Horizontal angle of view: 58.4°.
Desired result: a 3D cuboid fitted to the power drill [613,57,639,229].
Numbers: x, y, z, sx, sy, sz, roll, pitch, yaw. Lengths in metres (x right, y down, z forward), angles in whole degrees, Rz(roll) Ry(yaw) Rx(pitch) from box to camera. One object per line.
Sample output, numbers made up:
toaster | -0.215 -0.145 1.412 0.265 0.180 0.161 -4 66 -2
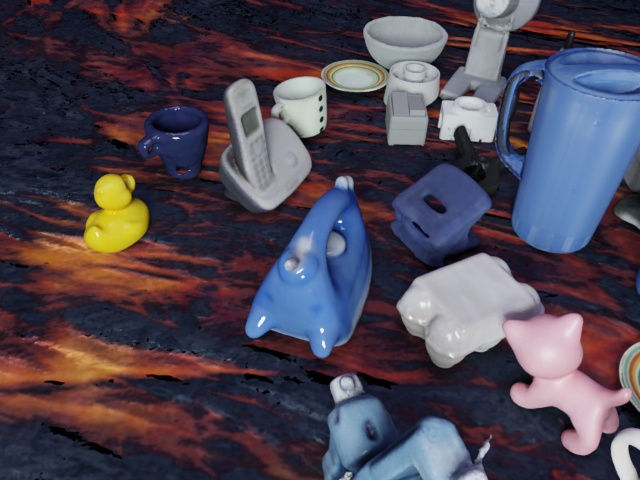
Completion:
power drill | 0.472 -0.105 0.749 0.076 0.208 0.229 -22 47 -24

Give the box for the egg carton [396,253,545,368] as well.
egg carton | 0.167 0.076 0.641 0.150 0.069 0.107 -19 46 -22

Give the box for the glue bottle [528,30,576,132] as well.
glue bottle | 0.390 -0.260 0.944 0.037 0.173 0.078 26 48 25

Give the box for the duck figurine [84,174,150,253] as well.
duck figurine | -0.269 -0.042 0.744 0.077 0.086 0.105 13 43 12

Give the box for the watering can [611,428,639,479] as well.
watering can | 0.304 0.200 0.416 0.172 0.194 0.101 20 45 19

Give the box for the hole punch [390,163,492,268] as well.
hole punch | 0.155 -0.034 0.747 0.101 0.091 0.108 -20 47 -22

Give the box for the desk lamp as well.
desk lamp | 0.314 -0.377 1.040 0.117 0.214 0.203 20 45 19

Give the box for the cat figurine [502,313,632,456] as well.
cat figurine | 0.236 0.125 0.554 0.067 0.118 0.127 -29 51 -30

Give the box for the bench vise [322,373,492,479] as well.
bench vise | 0.049 0.176 0.414 0.122 0.220 0.206 -28 50 -29

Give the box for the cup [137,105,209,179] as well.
cup | -0.212 -0.130 0.837 0.091 0.095 0.118 24 47 23

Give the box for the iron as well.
iron | 0.006 0.002 0.663 0.118 0.141 0.258 13 43 13

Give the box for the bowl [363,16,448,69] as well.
bowl | 0.167 -0.383 1.145 0.167 0.075 0.167 1 42 -1

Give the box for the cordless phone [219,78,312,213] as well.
cordless phone | -0.077 -0.145 0.791 0.094 0.185 0.148 19 45 19

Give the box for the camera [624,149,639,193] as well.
camera | 0.535 -0.149 0.880 0.136 0.101 0.143 3 42 2
